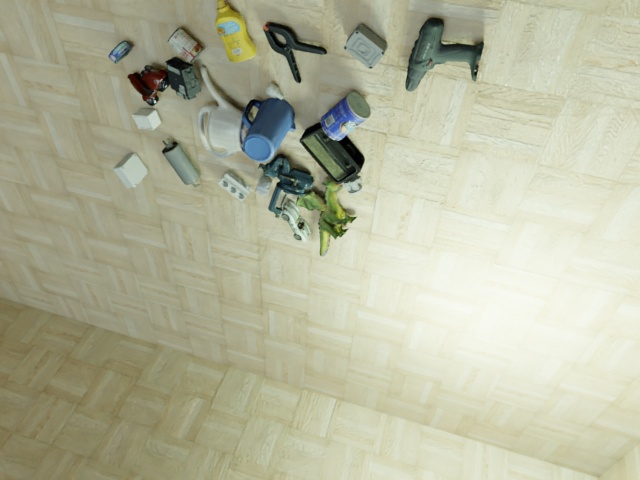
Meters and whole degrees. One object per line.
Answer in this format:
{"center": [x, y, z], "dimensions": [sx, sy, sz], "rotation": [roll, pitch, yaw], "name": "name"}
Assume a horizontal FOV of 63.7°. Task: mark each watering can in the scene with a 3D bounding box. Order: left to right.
{"center": [-0.341, -0.443, 1.866], "dimensions": [0.225, 0.106, 0.339], "rotation": [13, 127, 9], "name": "watering can"}

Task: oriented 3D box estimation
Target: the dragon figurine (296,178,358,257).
{"center": [0.006, -0.105, 2.080], "dimensions": [0.243, 0.124, 0.402], "rotation": [42, 135, 5], "name": "dragon figurine"}
